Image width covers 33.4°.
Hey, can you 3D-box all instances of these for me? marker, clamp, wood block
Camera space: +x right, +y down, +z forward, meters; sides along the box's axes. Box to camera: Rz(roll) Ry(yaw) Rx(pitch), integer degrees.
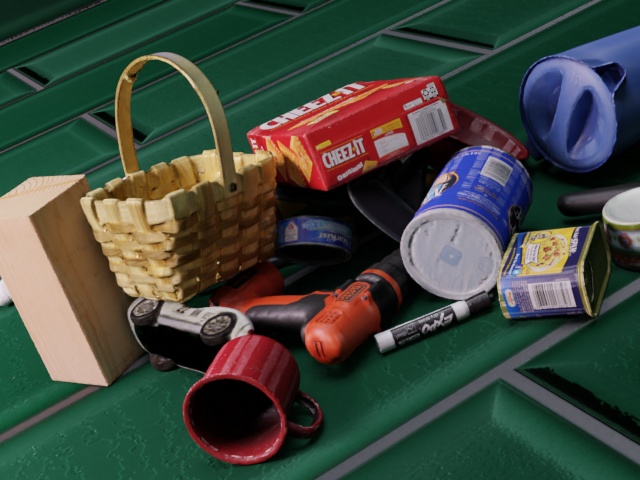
[{"bbox_3d":[0.110,0.077,1.015,0.121,0.020,0.020,-22,26,-5],"label":"marker"},{"bbox_3d":[0.356,-0.051,1.076,0.164,0.036,0.210,-29,25,-21],"label":"clamp"},{"bbox_3d":[-0.265,0.043,1.128,0.091,0.206,0.090,0,31,36],"label":"wood block"}]

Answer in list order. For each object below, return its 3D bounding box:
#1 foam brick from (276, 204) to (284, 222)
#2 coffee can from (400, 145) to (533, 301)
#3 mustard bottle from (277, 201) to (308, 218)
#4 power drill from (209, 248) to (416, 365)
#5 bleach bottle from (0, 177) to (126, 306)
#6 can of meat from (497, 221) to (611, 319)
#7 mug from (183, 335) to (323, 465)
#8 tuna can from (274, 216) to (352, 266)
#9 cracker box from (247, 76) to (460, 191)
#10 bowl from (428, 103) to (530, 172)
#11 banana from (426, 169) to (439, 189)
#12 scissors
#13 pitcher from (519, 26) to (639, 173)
[{"bbox_3d":[-0.076,-0.025,1.254,0.053,0.078,0.051,-29,-6,12],"label":"foam brick"},{"bbox_3d":[0.151,-0.019,1.080,0.103,0.103,0.140,-5,29,28],"label":"coffee can"},{"bbox_3d":[-0.021,-0.083,1.320,0.192,0.058,0.096,-33,36,7],"label":"mustard bottle"},{"bbox_3d":[-0.004,0.057,1.090,0.188,0.057,0.184,0,26,37],"label":"power drill"},{"bbox_3d":[-0.307,0.017,1.336,0.251,0.068,0.102,-31,45,14],"label":"bleach bottle"},{"bbox_3d":[0.218,0.030,0.992,0.084,0.057,0.102,-6,28,29],"label":"can of meat"},{"bbox_3d":[-0.053,0.140,0.940,0.117,0.093,0.081,18,28,4],"label":"mug"},{"bbox_3d":[-0.008,0.001,1.159,0.086,0.086,0.034,-6,72,26],"label":"tuna can"},{"bbox_3d":[0.029,-0.120,1.169,0.164,0.072,0.214,-25,14,-15],"label":"cracker box"},{"bbox_3d":[0.163,-0.112,1.259,0.162,0.055,0.162,21,22,-9],"label":"bowl"},{"bbox_3d":[0.072,-0.081,1.312,0.198,0.037,0.069,32,92,52],"label":"banana"},{"bbox_3d":[-0.039,0.026,1.223,0.201,0.016,0.096,-28,27,-17],"label":"scissors"},{"bbox_3d":[0.348,-0.172,1.219,0.242,0.145,0.149,-25,30,-32],"label":"pitcher"}]
